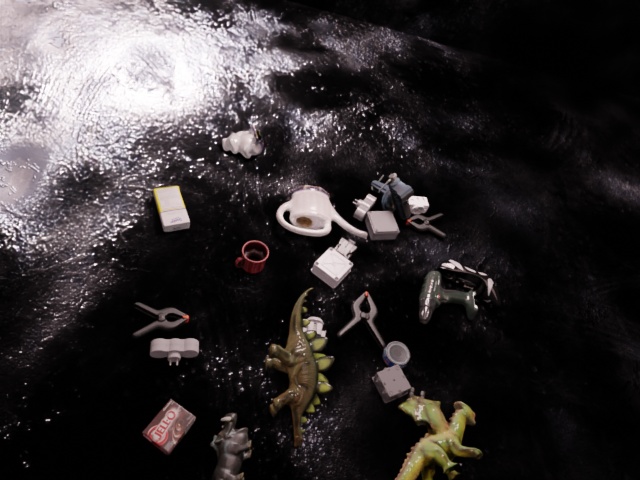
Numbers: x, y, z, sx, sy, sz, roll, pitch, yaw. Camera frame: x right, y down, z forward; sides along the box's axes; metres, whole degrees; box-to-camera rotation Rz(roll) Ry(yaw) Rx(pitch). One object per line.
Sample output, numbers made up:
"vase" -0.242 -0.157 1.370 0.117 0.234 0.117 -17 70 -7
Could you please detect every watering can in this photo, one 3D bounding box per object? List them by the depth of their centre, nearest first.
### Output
"watering can" 0.006 -0.099 1.972 0.347 0.101 0.230 7 49 -10

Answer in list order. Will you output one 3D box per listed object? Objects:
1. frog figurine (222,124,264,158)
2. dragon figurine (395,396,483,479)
"frog figurine" -0.320 -0.397 2.147 0.159 0.121 0.140 -27 66 8
"dragon figurine" 0.310 0.581 1.509 0.411 0.119 0.248 -7 46 -24
